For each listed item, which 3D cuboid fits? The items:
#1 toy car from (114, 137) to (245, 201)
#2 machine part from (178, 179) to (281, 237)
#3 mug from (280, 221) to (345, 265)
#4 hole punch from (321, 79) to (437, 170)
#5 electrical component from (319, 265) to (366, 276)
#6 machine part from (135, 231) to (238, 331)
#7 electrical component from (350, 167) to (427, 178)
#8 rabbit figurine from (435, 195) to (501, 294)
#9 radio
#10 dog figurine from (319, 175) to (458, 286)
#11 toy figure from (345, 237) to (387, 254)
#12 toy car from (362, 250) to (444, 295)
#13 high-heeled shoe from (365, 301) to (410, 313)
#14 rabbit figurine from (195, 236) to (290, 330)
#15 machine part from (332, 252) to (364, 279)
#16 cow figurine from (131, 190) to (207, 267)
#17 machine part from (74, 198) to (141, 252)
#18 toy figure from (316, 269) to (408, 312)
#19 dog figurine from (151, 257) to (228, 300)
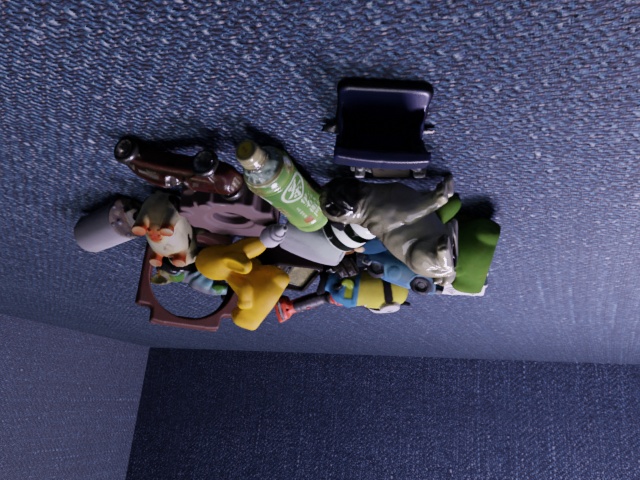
[{"bbox_3d":[-0.201,-0.096,0.755,0.202,0.053,0.089,11,168,22],"label":"toy car"},{"bbox_3d":[-0.149,-0.053,0.909,0.179,0.056,0.179,4,163,1],"label":"machine part"},{"bbox_3d":[-0.002,-0.003,0.941,0.107,0.080,0.109,29,-159,11],"label":"mug"},{"bbox_3d":[0.070,-0.115,0.619,0.142,0.092,0.115,1,165,3],"label":"hole punch"},{"bbox_3d":[0.057,0.053,1.173,0.119,0.048,0.074,-11,165,-7],"label":"electrical component"},{"bbox_3d":[-0.266,0.080,1.107,0.201,0.201,0.087,11,163,-18],"label":"machine part"},{"bbox_3d":[0.090,-0.102,0.715,0.102,0.045,0.078,4,160,5],"label":"electrical component"},{"bbox_3d":[0.203,0.002,0.895,0.170,0.121,0.159,16,161,17],"label":"rabbit figurine"},{"bbox_3d":[-0.075,0.051,1.170,0.131,0.073,0.229,8,160,-10],"label":"radio"},{"bbox_3d":[0.099,-0.013,0.787,0.191,0.172,0.121,-4,180,21],"label":"dog figurine"},{"bbox_3d":[0.065,-0.003,0.987,0.064,0.057,0.155,-10,-175,-44],"label":"toy figure"},{"bbox_3d":[0.166,0.032,1.004,0.162,0.102,0.109,21,-166,8],"label":"toy car"},{"bbox_3d":[0.101,0.123,1.264,0.145,0.086,0.249,14,177,-33],"label":"high-heeled shoe"},{"bbox_3d":[-0.153,0.066,1.007,0.173,0.122,0.162,33,139,-3],"label":"rabbit figurine"},{"bbox_3d":[0.049,0.034,1.050,0.084,0.039,0.139,-4,-163,5],"label":"machine part"},{"bbox_3d":[-0.270,-0.016,0.985,0.086,0.127,0.194,3,147,6],"label":"cow figurine"},{"bbox_3d":[-0.402,-0.027,1.024,0.079,0.079,0.243,21,157,-40],"label":"machine part"},{"bbox_3d":[0.087,0.095,1.086,0.180,0.089,0.082,11,-154,6],"label":"toy figure"},{"bbox_3d":[-0.281,0.077,1.266,0.219,0.108,0.191,6,165,10],"label":"dog figurine"}]
